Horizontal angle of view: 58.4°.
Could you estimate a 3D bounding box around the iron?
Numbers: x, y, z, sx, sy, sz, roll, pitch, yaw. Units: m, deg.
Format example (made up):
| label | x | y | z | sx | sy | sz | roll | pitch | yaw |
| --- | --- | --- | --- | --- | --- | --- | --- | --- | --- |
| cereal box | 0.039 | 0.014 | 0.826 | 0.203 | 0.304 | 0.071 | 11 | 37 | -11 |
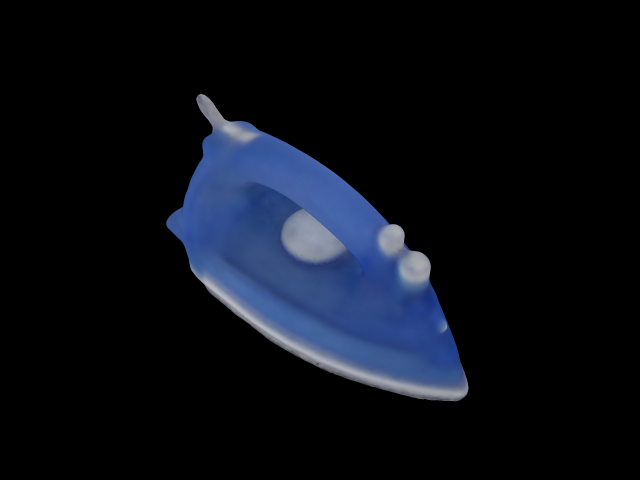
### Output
| label | x | y | z | sx | sy | sz | roll | pitch | yaw |
| --- | --- | --- | --- | --- | --- | --- | --- | --- | --- |
| iron | 0.004 | 0.001 | 0.400 | 0.257 | 0.141 | 0.119 | 33 | 58 | 24 |
